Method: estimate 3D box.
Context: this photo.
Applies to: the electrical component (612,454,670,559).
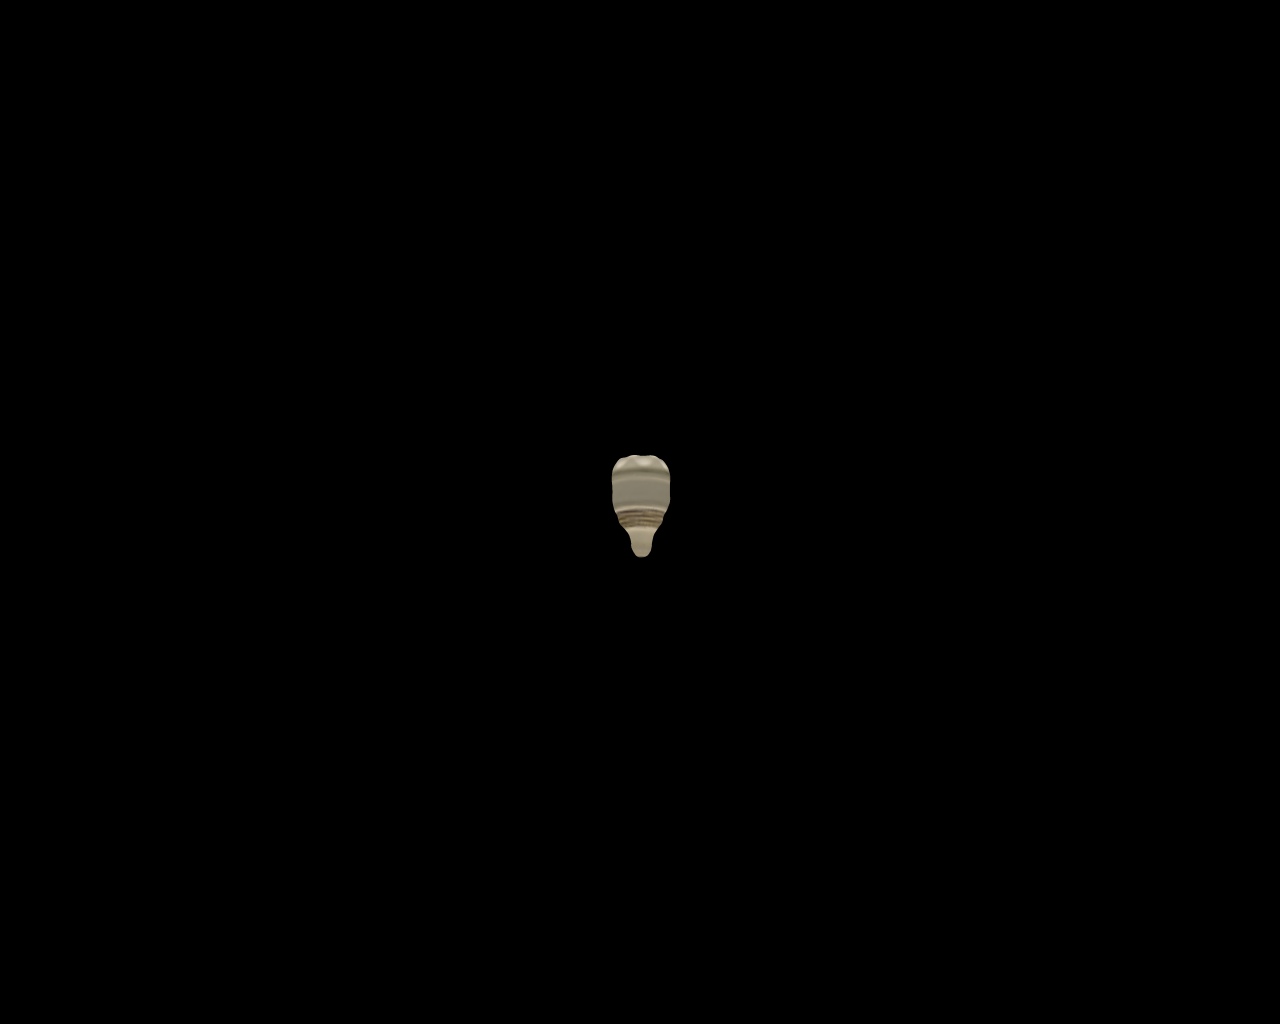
[{"bbox_3d":[0.001,-0.003,0.650,0.035,0.061,0.035,0,-9,0],"label":"electrical component"}]
